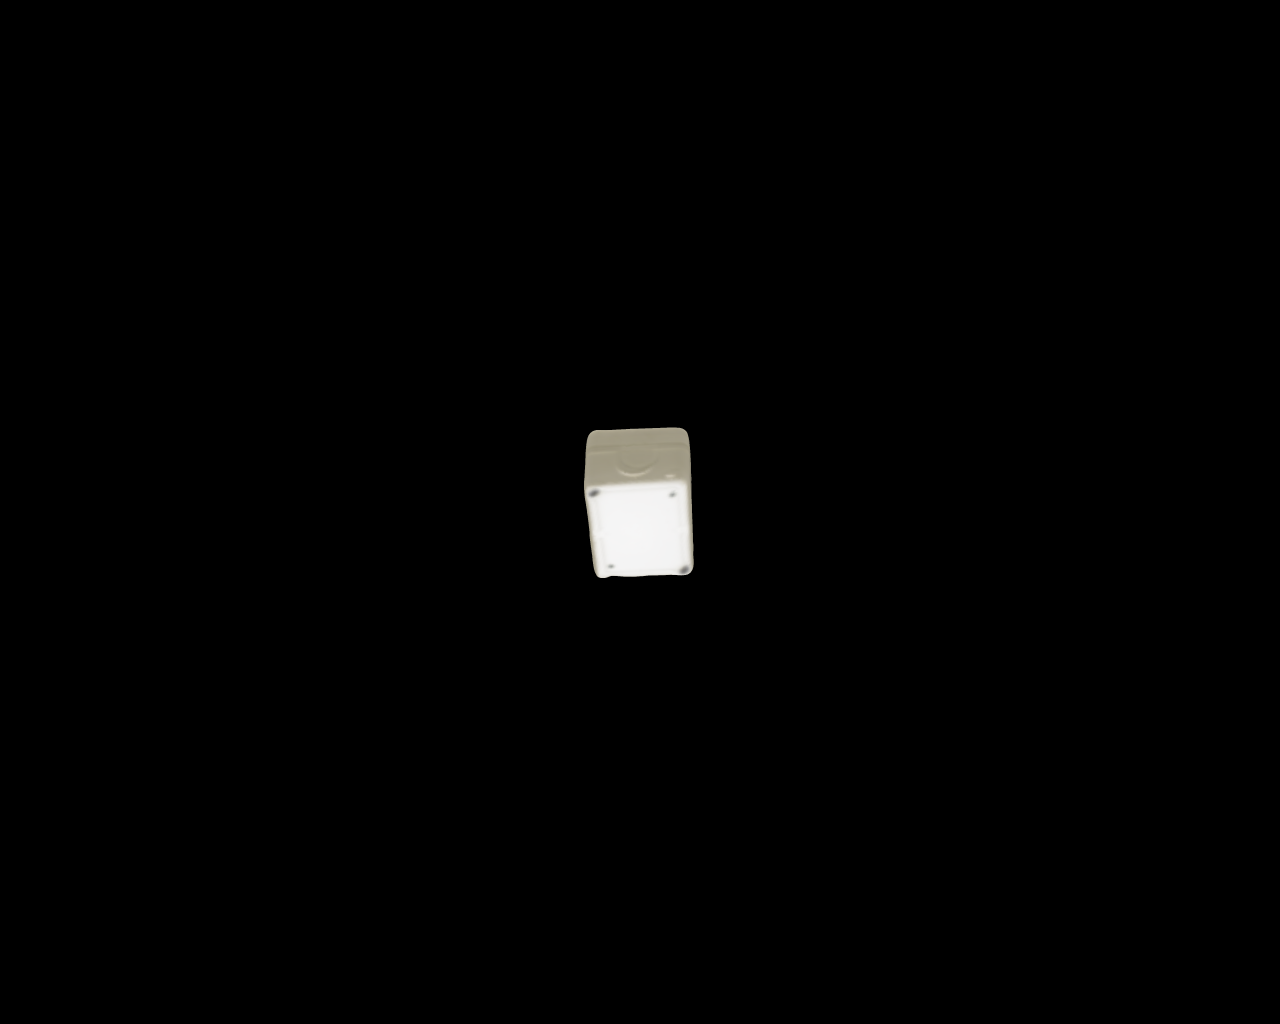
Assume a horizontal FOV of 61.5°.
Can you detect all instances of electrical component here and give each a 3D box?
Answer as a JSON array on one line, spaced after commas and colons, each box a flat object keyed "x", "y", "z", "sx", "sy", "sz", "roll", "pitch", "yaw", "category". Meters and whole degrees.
[{"x": 0.001, "y": -0.003, "z": 0.650, "sx": 0.062, "sy": 0.096, "sz": 0.061, "roll": -2, "pitch": 43, "yaw": 2, "category": "electrical component"}]
